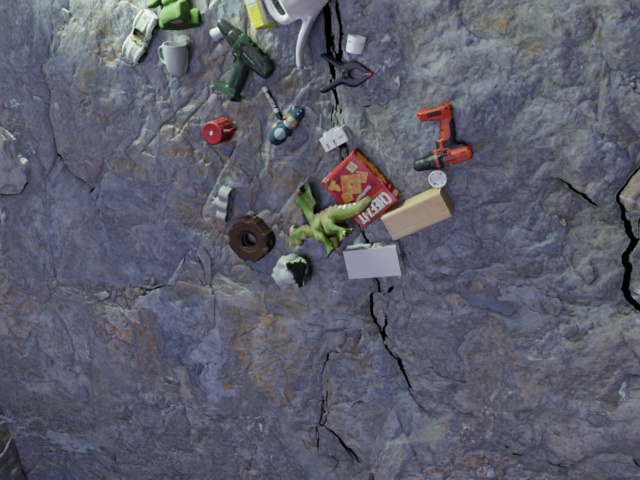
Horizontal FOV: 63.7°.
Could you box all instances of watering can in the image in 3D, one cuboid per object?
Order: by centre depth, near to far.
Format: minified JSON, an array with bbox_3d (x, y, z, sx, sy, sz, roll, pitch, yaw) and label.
[{"bbox_3d":[-0.049,-0.707,1.531,0.223,0.105,0.345,-19,102,25],"label":"watering can"}]

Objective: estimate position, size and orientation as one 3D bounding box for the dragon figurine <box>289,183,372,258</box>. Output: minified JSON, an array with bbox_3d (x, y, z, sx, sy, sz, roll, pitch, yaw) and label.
[{"bbox_3d":[0.005,-0.087,1.727,0.244,0.124,0.402,45,133,11],"label":"dragon figurine"}]

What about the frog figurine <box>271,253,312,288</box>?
[{"bbox_3d":[-0.104,0.121,1.895,0.137,0.125,0.157,39,155,-8],"label":"frog figurine"}]
